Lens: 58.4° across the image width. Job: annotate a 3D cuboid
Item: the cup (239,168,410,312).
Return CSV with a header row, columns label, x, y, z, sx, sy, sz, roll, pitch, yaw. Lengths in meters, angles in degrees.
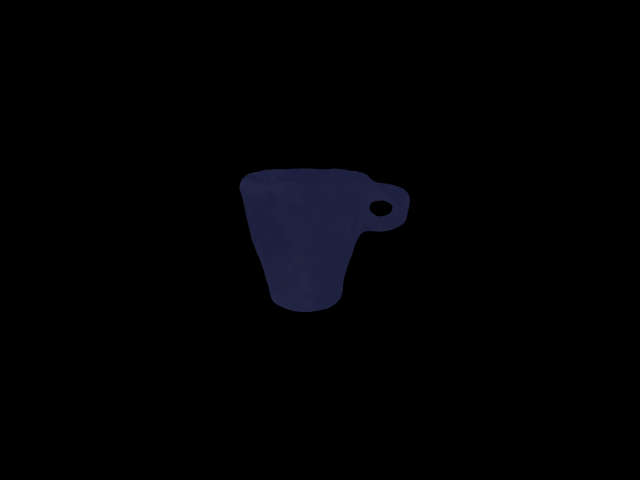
label,x,y,z,sx,sy,sz,roll,pitch,yaw
cup,0.004,0.001,0.400,0.117,0.095,0.092,5,15,18
